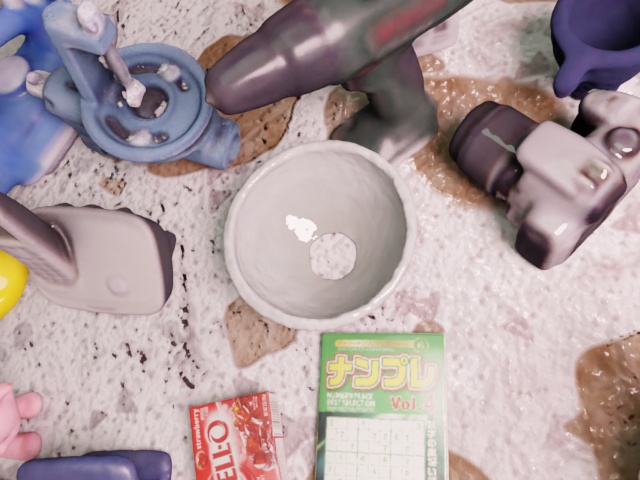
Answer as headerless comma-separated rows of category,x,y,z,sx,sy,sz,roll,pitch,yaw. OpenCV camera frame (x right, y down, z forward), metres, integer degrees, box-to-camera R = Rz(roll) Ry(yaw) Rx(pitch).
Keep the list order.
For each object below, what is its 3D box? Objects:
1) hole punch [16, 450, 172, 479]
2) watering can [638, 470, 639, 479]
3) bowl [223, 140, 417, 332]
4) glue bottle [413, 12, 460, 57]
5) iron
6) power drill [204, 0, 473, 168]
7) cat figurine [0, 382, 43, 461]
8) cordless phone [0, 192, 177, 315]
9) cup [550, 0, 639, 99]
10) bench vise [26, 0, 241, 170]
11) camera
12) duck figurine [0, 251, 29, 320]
hole punch,-0.180,0.223,0.462,0.108,0.091,0.101,-7,69,12
watering can,0.255,0.146,0.326,0.101,0.194,0.172,-41,67,-2
bowl,0.005,0.002,0.503,0.167,0.075,0.167,-4,70,12
glue bottle,0.084,-0.232,0.513,0.078,0.173,0.037,-12,69,10
iron,-0.327,-0.181,0.613,0.118,0.142,0.258,23,78,20
power drill,0.035,-0.133,0.471,0.229,0.209,0.075,-39,66,-2
cat figurine,-0.309,0.162,0.500,0.127,0.118,0.067,-12,69,10
cordless phone,-0.222,0.002,0.499,0.147,0.185,0.094,1,71,14
cup,0.234,-0.153,0.491,0.091,0.095,0.118,35,82,22
bench vise,-0.199,-0.132,0.521,0.207,0.220,0.121,-4,70,13
camera,0.187,-0.072,0.471,0.143,0.101,0.136,-46,67,-5
duck figurine,-0.356,0.040,0.572,0.077,0.086,0.105,30,80,21
